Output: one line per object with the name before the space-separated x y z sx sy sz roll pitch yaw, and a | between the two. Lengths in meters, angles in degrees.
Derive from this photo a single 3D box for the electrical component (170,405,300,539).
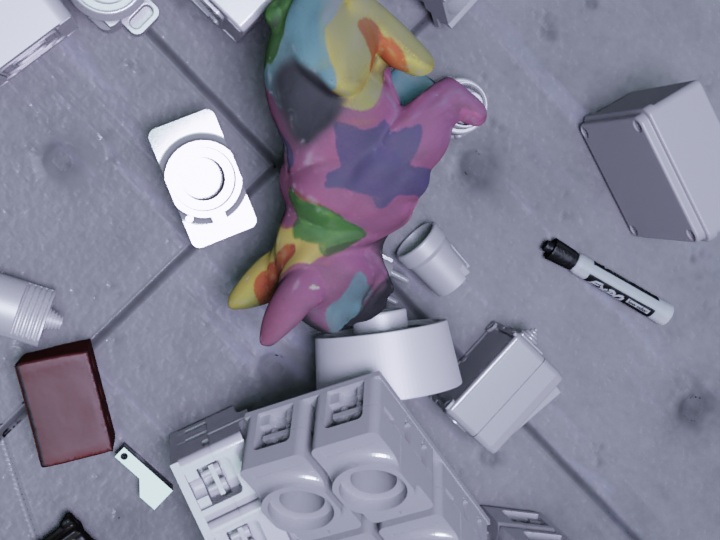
electrical component | -0.081 0.184 0.793 0.062 0.089 0.150 -24 99 -7

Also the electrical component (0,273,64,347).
electrical component | -0.253 0.026 0.770 0.081 0.043 0.043 18 92 -11

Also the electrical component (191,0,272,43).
electrical component | -0.102 -0.215 0.740 0.109 0.109 0.056 44 90 -11

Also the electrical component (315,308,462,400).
electrical component | 0.018 0.060 0.792 0.108 0.108 0.060 -8 91 -9

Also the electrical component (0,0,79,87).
electrical component | -0.238 -0.167 0.718 0.078 0.113 0.057 -38 104 -5

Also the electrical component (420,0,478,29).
electrical component | 0.082 -0.248 0.789 0.063 0.078 0.121 41 87 18

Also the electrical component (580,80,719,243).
electrical component | 0.231 -0.081 0.814 0.056 0.109 0.108 -31 100 -9

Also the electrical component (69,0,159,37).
electrical component | -0.177 -0.201 0.754 0.078 0.057 0.058 44 87 -11

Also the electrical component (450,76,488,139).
electrical component | 0.075 -0.123 0.804 0.048 0.062 0.048 -1 96 -10

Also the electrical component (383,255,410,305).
electrical component | 0.000 0.000 0.811 0.077 0.047 0.065 27 90 -12

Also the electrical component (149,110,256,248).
electrical component | -0.114 -0.066 0.779 0.050 0.056 0.089 -22 99 -7

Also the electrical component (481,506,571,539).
electrical component | 0.125 0.244 0.805 0.062 0.150 0.089 9 94 -12

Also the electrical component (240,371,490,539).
electrical component | 0.008 0.165 0.764 0.105 0.060 0.186 -20 128 20

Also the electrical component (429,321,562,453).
electrical component | 0.111 0.087 0.832 0.061 0.062 0.096 43 87 -11

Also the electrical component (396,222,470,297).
electrical component | 0.057 -0.008 0.825 0.040 0.040 0.046 -45 106 -3
